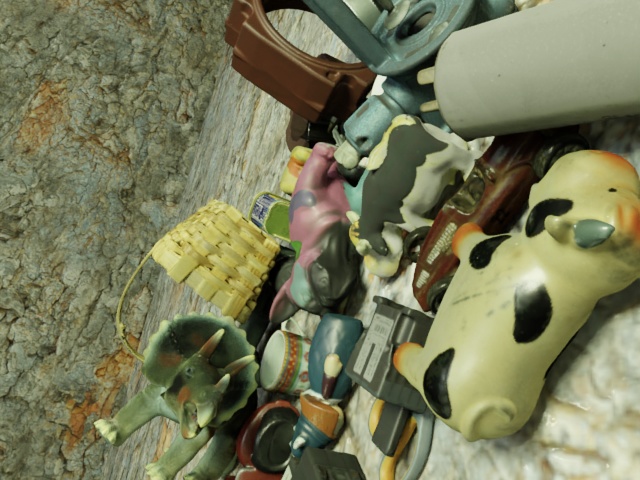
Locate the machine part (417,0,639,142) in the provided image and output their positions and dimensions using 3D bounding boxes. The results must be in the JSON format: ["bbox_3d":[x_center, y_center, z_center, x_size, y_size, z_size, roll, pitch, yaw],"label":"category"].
[{"bbox_3d":[0.159,-0.107,0.320,0.243,0.079,0.079,1,72,46],"label":"machine part"}]

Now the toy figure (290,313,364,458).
[{"bbox_3d":[0.007,0.155,0.560,0.058,0.064,0.154,13,88,31],"label":"toy figure"}]

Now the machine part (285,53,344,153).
[{"bbox_3d":[0.000,-0.218,0.896,0.179,0.056,0.179,-50,31,44],"label":"machine part"}]

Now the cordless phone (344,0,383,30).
[{"bbox_3d":[0.103,-0.309,0.596,0.089,0.146,0.184,-33,-3,-40],"label":"cordless phone"}]

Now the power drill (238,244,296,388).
[{"bbox_3d":[-0.081,0.107,0.787,0.232,0.086,0.207,-131,58,-68],"label":"power drill"}]

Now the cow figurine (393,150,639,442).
[{"bbox_3d":[0.128,0.035,0.331,0.194,0.085,0.127,-64,16,11],"label":"cow figurine"}]

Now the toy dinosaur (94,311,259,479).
[{"bbox_3d":[-0.137,0.212,0.686,0.192,0.131,0.404,-47,-20,-14],"label":"toy dinosaur"}]

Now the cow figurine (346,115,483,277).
[{"bbox_3d":[0.071,-0.034,0.511,0.167,0.098,0.068,-59,31,28],"label":"cow figurine"}]

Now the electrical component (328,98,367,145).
[{"bbox_3d":[0.044,-0.157,0.750,0.078,0.045,0.102,-50,29,46],"label":"electrical component"}]

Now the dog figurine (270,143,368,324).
[{"bbox_3d":[-0.001,-0.002,0.652,0.192,0.108,0.219,12,87,68],"label":"dog figurine"}]

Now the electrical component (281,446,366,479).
[{"bbox_3d":[0.000,0.261,0.488,0.114,0.058,0.134,-64,22,12],"label":"electrical component"}]

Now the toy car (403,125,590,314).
[{"bbox_3d":[0.127,-0.026,0.433,0.202,0.053,0.089,-57,28,28],"label":"toy car"}]

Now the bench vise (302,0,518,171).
[{"bbox_3d":[0.057,-0.179,0.493,0.223,0.240,0.129,-38,40,24],"label":"bench vise"}]

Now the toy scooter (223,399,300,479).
[{"bbox_3d":[-0.074,0.274,0.637,0.135,0.075,0.183,167,118,-72],"label":"toy scooter"}]

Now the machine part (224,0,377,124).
[{"bbox_3d":[-0.004,-0.269,0.701,0.201,0.201,0.087,-57,4,-32],"label":"machine part"}]

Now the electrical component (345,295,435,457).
[{"bbox_3d":[0.057,0.111,0.444,0.119,0.048,0.075,-67,17,-1],"label":"electrical component"}]

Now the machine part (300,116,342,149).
[{"bbox_3d":[-0.004,-0.122,0.813,0.039,0.084,0.138,27,108,37],"label":"machine part"}]
